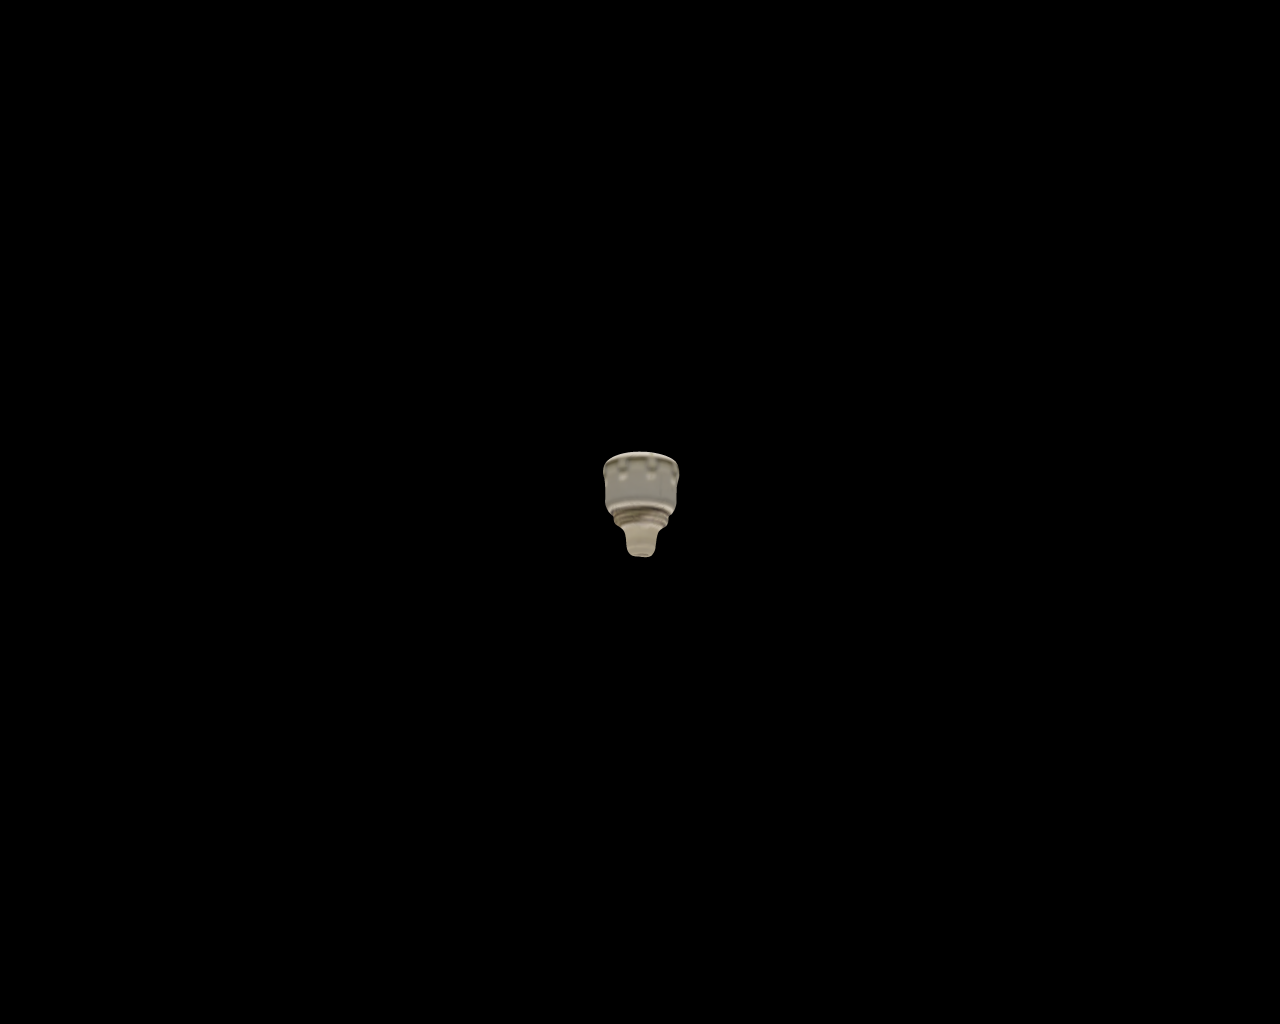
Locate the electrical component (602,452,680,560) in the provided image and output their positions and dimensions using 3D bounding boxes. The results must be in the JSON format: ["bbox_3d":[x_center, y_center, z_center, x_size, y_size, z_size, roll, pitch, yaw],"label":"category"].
[{"bbox_3d":[0.001,-0.003,0.650,0.048,0.062,0.048,0,-15,0],"label":"electrical component"}]
